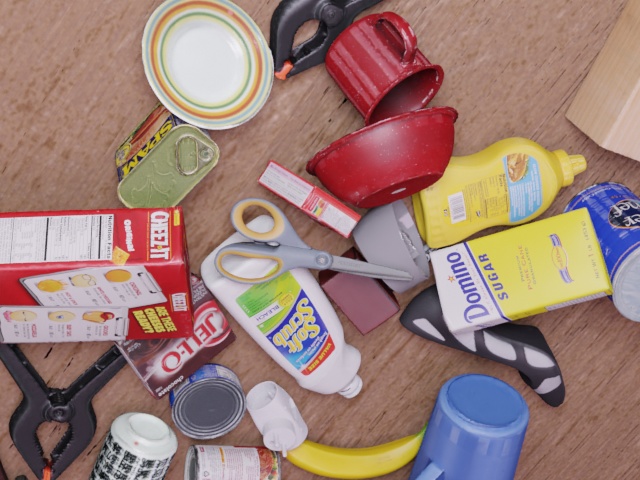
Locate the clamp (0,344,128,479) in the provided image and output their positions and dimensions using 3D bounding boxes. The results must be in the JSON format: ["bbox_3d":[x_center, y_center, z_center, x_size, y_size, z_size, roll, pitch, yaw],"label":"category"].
[{"bbox_3d":[-0.278,0.176,1.170,0.164,0.036,0.210,-1,118,-17],"label":"clamp"}]

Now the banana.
[{"bbox_3d":[0.042,0.263,1.314,0.197,0.037,0.069,-4,103,-15],"label":"banana"}]

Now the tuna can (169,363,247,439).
[{"bbox_3d":[-0.129,0.183,1.218,0.086,0.034,0.086,-7,121,-12],"label":"tuna can"}]

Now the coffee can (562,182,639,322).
[{"bbox_3d":[0.341,0.011,1.187,0.102,0.140,0.103,-7,121,-12],"label":"coffee can"}]

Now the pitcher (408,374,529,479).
[{"bbox_3d":[0.165,0.287,1.284,0.145,0.149,0.243,10,123,1],"label":"pitcher"}]

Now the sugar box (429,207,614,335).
[{"bbox_3d":[0.213,0.035,1.140,0.176,0.093,0.048,-17,164,16],"label":"sugar box"}]

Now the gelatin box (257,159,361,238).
[{"bbox_3d":[-0.013,-0.041,1.080,0.073,0.089,0.030,32,90,-42],"label":"gelatin box"}]

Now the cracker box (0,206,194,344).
[{"bbox_3d":[-0.232,0.036,1.026,0.213,0.072,0.164,-2,151,-4],"label":"cracker box"}]

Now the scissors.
[{"bbox_3d":[-0.007,0.001,1.077,0.201,0.016,0.096,-4,92,-7],"label":"scissors"}]

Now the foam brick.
[{"bbox_3d":[0.043,0.056,1.170,0.051,0.053,0.078,-39,103,7],"label":"foam brick"}]

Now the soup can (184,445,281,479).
[{"bbox_3d":[-0.104,0.277,1.259,0.102,0.068,0.068,5,118,-18],"label":"soup can"}]

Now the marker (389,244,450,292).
[{"bbox_3d":[0.108,0.026,1.202,0.121,0.020,0.020,-40,122,9],"label":"marker"}]

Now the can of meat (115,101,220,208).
[{"bbox_3d":[-0.150,-0.082,1.028,0.102,0.084,0.057,-44,121,11],"label":"can of meat"}]

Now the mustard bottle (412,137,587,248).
[{"bbox_3d":[0.196,-0.060,1.154,0.191,0.058,0.096,-15,115,-7],"label":"mustard bottle"}]

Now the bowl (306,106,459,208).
[{"bbox_3d":[0.070,-0.073,1.054,0.162,0.162,0.055,-19,81,-5],"label":"bowl"}]

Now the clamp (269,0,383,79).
[{"bbox_3d":[0.016,-0.224,1.020,0.120,0.039,0.172,20,120,-26],"label":"clamp"}]

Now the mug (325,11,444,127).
[{"bbox_3d":[0.060,-0.168,1.015,0.093,0.081,0.117,-27,158,-24],"label":"mug"}]

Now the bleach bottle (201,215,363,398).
[{"bbox_3d":[-0.021,0.090,1.179,0.102,0.068,0.250,-37,125,4],"label":"bleach bottle"}]

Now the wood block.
[{"bbox_3d":[0.355,-0.191,1.105,0.090,0.090,0.206,16,113,-23],"label":"wood block"}]

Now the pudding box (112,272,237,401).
[{"bbox_3d":[-0.156,0.102,1.143,0.113,0.039,0.090,-37,124,-14],"label":"pudding box"}]
